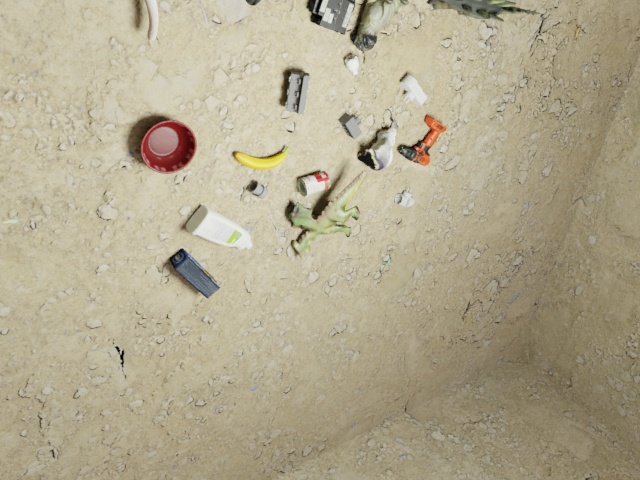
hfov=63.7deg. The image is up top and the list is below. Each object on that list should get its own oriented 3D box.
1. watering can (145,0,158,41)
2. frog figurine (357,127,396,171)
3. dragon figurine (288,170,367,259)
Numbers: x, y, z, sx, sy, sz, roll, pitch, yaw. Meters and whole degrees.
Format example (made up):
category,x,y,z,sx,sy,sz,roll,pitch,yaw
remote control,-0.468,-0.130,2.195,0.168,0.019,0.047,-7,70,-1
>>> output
category,x,y,z,sx,sy,sz,roll,pitch,yaw
watering can,-0.397,-0.665,1.205,0.223,0.105,0.345,20,105,-43
frog figurine,0.237,-0.337,1.919,0.161,0.123,0.135,-40,169,-22
dragon figurine,0.006,-0.095,1.883,0.243,0.125,0.401,-2,130,-29
